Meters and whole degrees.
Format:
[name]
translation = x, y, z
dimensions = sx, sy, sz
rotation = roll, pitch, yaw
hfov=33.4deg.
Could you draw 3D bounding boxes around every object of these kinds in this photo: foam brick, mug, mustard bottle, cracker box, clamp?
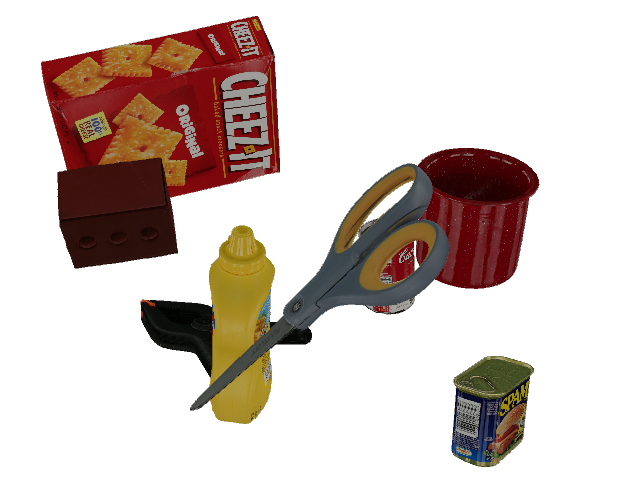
[foam brick]
translation = -0.146, -0.020, 0.768
dimensions = 0.078, 0.051, 0.053
rotation = -9, -39, -4
[mug]
translation = 0.111, -0.021, 0.841
dimensions = 0.093, 0.081, 0.117
rotation = -17, 36, -29
[mustard bottle]
translation = -0.071, 0.069, 0.969
dimensions = 0.058, 0.192, 0.096
rotation = 7, 37, 5
[cracker box]
translation = -0.151, -0.118, 1.054
dimensions = 0.213, 0.072, 0.164
rotation = -13, -38, -10
[clamp]
translation = -0.137, 0.115, 1.259
dimensions = 0.210, 0.036, 0.164
rotation = 14, 24, 24

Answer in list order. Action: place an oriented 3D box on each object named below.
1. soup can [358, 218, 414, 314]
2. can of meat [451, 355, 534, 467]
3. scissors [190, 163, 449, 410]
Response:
[soup can]
translation = 0.083, 0.033, 1.324
dimensions = 0.068, 0.102, 0.068
rotation = -3, 33, 2
[can of meat]
translation = 0.179, 0.178, 1.117
dimensions = 0.058, 0.084, 0.101
rotation = 13, 19, 32
[scissors]
translation = 0.002, 0.044, 0.611
dimensions = 0.016, 0.202, 0.096
rotation = 36, 5, -34
